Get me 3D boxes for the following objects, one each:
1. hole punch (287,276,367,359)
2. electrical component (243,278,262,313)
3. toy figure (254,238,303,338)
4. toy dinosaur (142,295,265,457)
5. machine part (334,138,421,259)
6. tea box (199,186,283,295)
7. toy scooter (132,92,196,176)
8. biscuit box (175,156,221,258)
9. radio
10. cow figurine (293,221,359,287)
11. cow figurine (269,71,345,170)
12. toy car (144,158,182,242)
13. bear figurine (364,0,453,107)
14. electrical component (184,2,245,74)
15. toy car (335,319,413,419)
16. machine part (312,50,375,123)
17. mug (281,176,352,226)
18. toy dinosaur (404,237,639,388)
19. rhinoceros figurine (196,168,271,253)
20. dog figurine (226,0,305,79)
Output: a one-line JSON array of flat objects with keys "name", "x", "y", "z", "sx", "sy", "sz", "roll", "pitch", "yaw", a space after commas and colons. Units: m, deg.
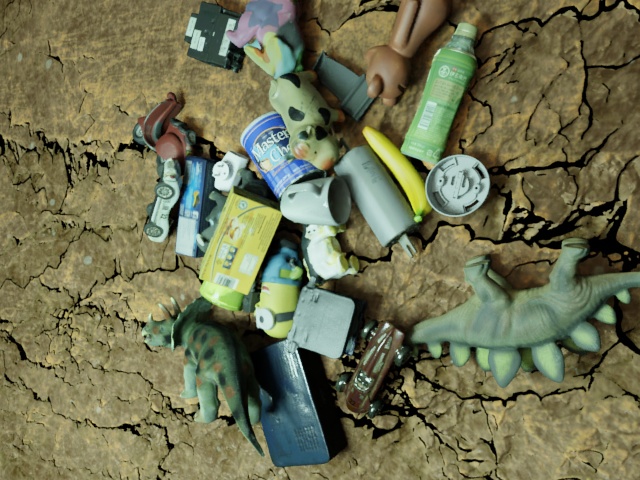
[{"name": "hole punch", "x": 0.016, "y": 0.144, "z": 0.954, "sx": 0.116, "sy": 0.092, "sz": 0.142, "roll": 16, "pitch": 91, "yaw": 25}, {"name": "electrical component", "x": -0.123, "y": 0.118, "z": 1.044, "sx": 0.021, "sy": 0.063, "sz": 0.094, "roll": 14, "pitch": 99, "yaw": 38}, {"name": "toy figure", "x": -0.070, "y": 0.091, "z": 1.003, "sx": 0.089, "sy": 0.082, "sz": 0.180, "roll": 10, "pitch": 81, "yaw": -5}, {"name": "toy dinosaur", "x": -0.192, "y": 0.219, "z": 0.993, "sx": 0.405, "sy": 0.131, "sz": 0.192, "roll": 14, "pitch": 111, "yaw": 50}, {"name": "machine part", "x": 0.097, "y": -0.076, "z": 0.922, "sx": 0.079, "sy": 0.079, "sz": 0.243, "roll": -36, "pitch": 76, "yaw": 23}, {"name": "tea box", "x": -0.143, "y": 0.000, "z": 0.965, "sx": 0.098, "sy": 0.068, "sz": 0.169, "roll": 23, "pitch": 102, "yaw": -15}, {"name": "toy scooter", "x": -0.316, "y": -0.229, "z": 1.130, "sx": 0.184, "sy": 0.075, "sz": 0.135, "roll": 43, "pitch": 109, "yaw": 24}, {"name": "biscuit box", "x": -0.247, "y": -0.068, "z": 1.104, "sx": 0.059, "sy": 0.063, "sz": 0.202, "roll": 11, "pitch": 96, "yaw": 27}, {"name": "radio", "x": -0.050, "y": 0.301, "z": 1.010, "sx": 0.131, "sy": 0.073, "sz": 0.229, "roll": -22, "pitch": 80, "yaw": 26}, {"name": "cow figurine", "x": -0.001, "y": -0.004, "z": 0.982, "sx": 0.098, "sy": 0.068, "sz": 0.167, "roll": -25, "pitch": 79, "yaw": 31}, {"name": "cow figurine", "x": -0.026, "y": -0.204, "z": 0.923, "sx": 0.195, "sy": 0.127, "sz": 0.085, "roll": 60, "pitch": 138, "yaw": 18}, {"name": "toy car", "x": -0.321, "y": -0.079, "z": 1.104, "sx": 0.073, "sy": 0.056, "sz": 0.201, "roll": -100, "pitch": 30, "yaw": -42}, {"name": "bear figurine", "x": 0.124, "y": -0.330, "z": 0.884, "sx": 0.132, "sy": 0.120, "sz": 0.195, "roll": 45, "pitch": 115, "yaw": 22}, {"name": "electrical component", "x": -0.208, "y": -0.408, "z": 1.079, "sx": 0.134, "sy": 0.058, "sz": 0.114, "roll": 26, "pitch": 101, "yaw": 24}, {"name": "toy car", "x": 0.089, "y": 0.224, "z": 0.923, "sx": 0.089, "sy": 0.053, "sz": 0.202, "roll": 39, "pitch": 127, "yaw": 26}, {"name": "machine part", "x": 0.040, "y": -0.279, "z": 0.968, "sx": 0.139, "sy": 0.039, "sz": 0.084, "roll": 47, "pitch": 115, "yaw": 17}, {"name": "mug", "x": -0.018, "y": -0.063, "z": 0.899, "sx": 0.107, "sy": 0.109, "sz": 0.080, "roll": -5, "pitch": 76, "yaw": 33}, {"name": "toy dinosaur", "x": 0.281, "y": 0.119, "z": 0.822, "sx": 0.472, "sy": 0.105, "sz": 0.198, "roll": -16, "pitch": 88, "yaw": 37}, {"name": "rhinoceros figurine", "x": -0.165, "y": -0.049, "z": 1.037, "sx": 0.190, "sy": 0.073, "sz": 0.112, "roll": -41, "pitch": 49, "yaw": 19}, {"name": "dog figurine", "x": -0.060, "y": -0.418, "z": 0.979, "sx": 0.192, "sy": 0.108, "sz": 0.219, "roll": 44, "pitch": 107, "yaw": 20}]
